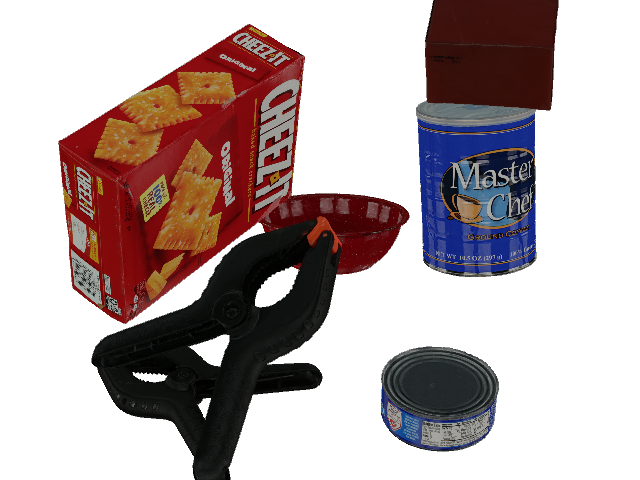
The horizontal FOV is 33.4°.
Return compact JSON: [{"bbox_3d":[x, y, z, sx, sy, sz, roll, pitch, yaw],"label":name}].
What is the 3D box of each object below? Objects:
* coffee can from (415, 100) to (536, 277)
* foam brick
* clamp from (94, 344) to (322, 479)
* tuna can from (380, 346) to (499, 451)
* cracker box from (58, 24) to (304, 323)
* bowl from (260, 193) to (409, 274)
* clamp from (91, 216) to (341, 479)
[{"bbox_3d":[0.138,-0.051,0.940,0.103,0.140,0.103,-4,19,1],"label":"coffee can"},{"bbox_3d":[0.106,-0.118,0.656,0.078,0.051,0.053,6,-38,12],"label":"foam brick"},{"bbox_3d":[-0.114,0.133,0.976,0.210,0.036,0.164,21,36,31],"label":"clamp"},{"bbox_3d":[0.087,0.116,0.786,0.086,0.034,0.086,0,30,0],"label":"tuna can"},{"bbox_3d":[-0.107,-0.054,0.868,0.072,0.164,0.213,33,51,23],"label":"cracker box"},{"bbox_3d":[0.012,-0.004,1.111,0.162,0.055,0.162,0,16,0],"label":"bowl"},{"bbox_3d":[-0.047,0.060,0.649,0.171,0.120,0.039,-39,-24,0],"label":"clamp"}]
